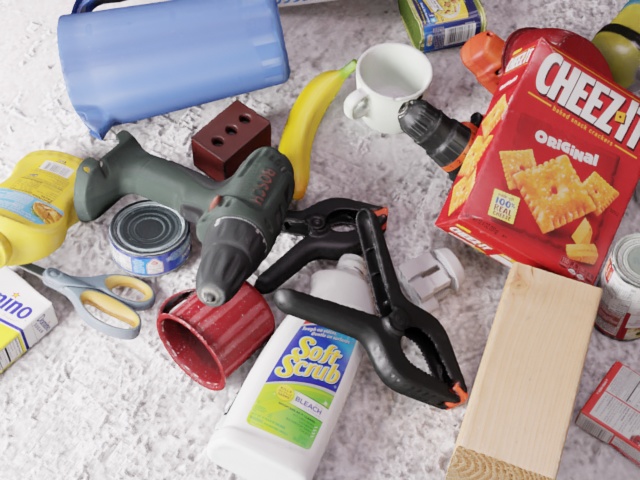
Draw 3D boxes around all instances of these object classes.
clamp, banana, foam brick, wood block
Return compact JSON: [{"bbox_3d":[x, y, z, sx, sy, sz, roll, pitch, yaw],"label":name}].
[{"bbox_3d":[-0.007,0.001,1.123,0.171,0.039,0.120,-7,56,-6],"label":"clamp"},{"bbox_3d":[-0.015,-0.123,1.195,0.037,0.070,0.197,33,60,-24],"label":"banana"},{"bbox_3d":[-0.097,-0.107,1.186,0.053,0.051,0.078,35,62,19],"label":"foam brick"},{"bbox_3d":[0.193,0.137,1.008,0.091,0.090,0.206,17,57,9],"label":"wood block"},{"bbox_3d":[0.058,0.084,1.021,0.164,0.036,0.210,-35,87,-41],"label":"clamp"}]

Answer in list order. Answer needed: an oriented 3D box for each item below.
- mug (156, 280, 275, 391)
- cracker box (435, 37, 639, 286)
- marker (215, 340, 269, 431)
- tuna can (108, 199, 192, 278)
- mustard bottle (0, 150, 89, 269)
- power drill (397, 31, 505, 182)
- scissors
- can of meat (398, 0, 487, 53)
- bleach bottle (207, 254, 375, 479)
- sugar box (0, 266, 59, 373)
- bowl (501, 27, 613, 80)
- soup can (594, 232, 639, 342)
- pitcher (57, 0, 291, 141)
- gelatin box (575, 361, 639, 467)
[{"bbox_3d":[-0.107,0.081,1.042,0.117,0.093,0.081,23,51,37],"label":"mug"},{"bbox_3d":[0.237,-0.072,1.090,0.164,0.072,0.213,29,78,-13],"label":"cracker box"},{"bbox_3d":[-0.065,0.139,1.040,0.020,0.020,0.121,23,58,13],"label":"marker"},{"bbox_3d":[-0.177,-0.003,1.116,0.086,0.034,0.086,1,46,-1],"label":"tuna can"},{"bbox_3d":[-0.297,-0.024,1.079,0.096,0.058,0.191,21,33,5],"label":"mustard bottle"},{"bbox_3d":[0.174,-0.140,1.174,0.184,0.057,0.187,36,54,-21],"label":"power drill"},{"bbox_3d":[-0.252,0.035,1.084,0.202,0.016,0.096,33,34,18],"label":"scissors"},{"bbox_3d":[0.148,-0.280,1.308,0.084,0.057,0.102,-13,57,-8],"label":"can of meat"},{"bbox_3d":[-0.014,0.114,1.029,0.102,0.068,0.250,27,56,-4],"label":"bleach bottle"},{"bbox_3d":[-0.353,0.102,1.041,0.093,0.048,0.176,34,62,20],"label":"sugar box"},{"bbox_3d":[0.278,-0.177,1.193,0.161,0.055,0.162,15,63,-33],"label":"bowl"},{"bbox_3d":[0.312,0.048,1.064,0.068,0.102,0.068,1,56,-1],"label":"soup can"},{"bbox_3d":[-0.162,-0.215,1.186,0.243,0.149,0.145,-11,23,0],"label":"pitcher"},{"bbox_3d":[0.302,0.170,1.025,0.089,0.030,0.073,33,60,19],"label":"gelatin box"}]
